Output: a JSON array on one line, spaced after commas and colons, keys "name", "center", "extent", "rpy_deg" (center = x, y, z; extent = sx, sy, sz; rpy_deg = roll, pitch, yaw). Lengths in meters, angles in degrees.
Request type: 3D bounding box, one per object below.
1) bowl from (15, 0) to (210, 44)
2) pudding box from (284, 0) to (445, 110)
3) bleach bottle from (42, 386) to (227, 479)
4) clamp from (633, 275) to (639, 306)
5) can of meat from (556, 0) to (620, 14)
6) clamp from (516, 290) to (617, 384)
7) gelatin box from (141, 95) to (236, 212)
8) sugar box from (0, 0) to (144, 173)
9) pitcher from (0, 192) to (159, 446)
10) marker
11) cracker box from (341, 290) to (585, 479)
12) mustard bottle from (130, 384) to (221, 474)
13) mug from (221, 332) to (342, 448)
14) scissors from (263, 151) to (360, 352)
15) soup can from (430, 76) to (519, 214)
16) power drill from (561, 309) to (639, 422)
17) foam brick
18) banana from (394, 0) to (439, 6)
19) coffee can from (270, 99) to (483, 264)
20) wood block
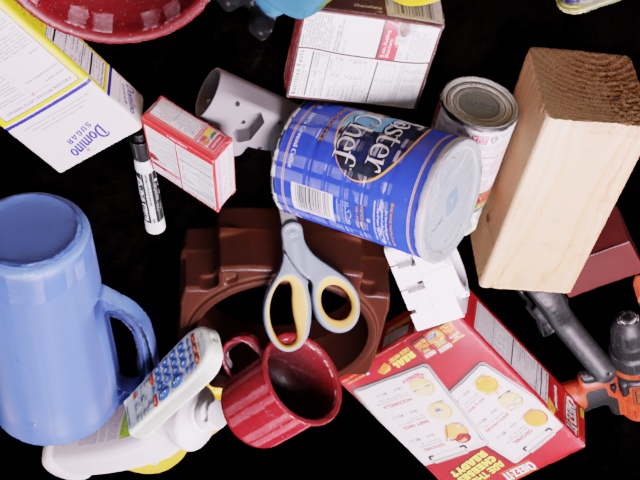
[{"name": "bowl", "center": [-0.146, -0.216, 0.739], "extent": [0.162, 0.055, 0.162], "rpy_deg": [-2, 139, -2]}, {"name": "pudding box", "center": [0.033, -0.151, 0.841], "extent": [0.113, 0.039, 0.090], "rpy_deg": [6, 138, -9]}, {"name": "bleach bottle", "center": [-0.189, 0.197, 1.114], "extent": [0.251, 0.102, 0.068], "rpy_deg": [-13, 148, 43]}, {"name": "clamp", "center": [0.425, 0.069, 1.122], "extent": [0.209, 0.036, 0.165], "rpy_deg": [21, 132, -25]}, {"name": "can of meat", "center": [0.208, -0.221, 0.760], "extent": [0.102, 0.057, 0.084], "rpy_deg": [-17, 135, 14]}, {"name": "clamp", "center": [0.226, 0.065, 1.077], "extent": [0.039, 0.120, 0.171], "rpy_deg": [-40, 113, -8]}, {"name": "gelatin box", "center": [-0.107, -0.071, 0.886], "extent": [0.073, 0.030, 0.089], "rpy_deg": [32, 157, 13]}, {"name": "sugar box", "center": [-0.229, -0.133, 0.836], "extent": [0.093, 0.048, 0.176], "rpy_deg": [-24, 138, 22]}, {"name": "pitcher", "center": [-0.251, 0.076, 1.012], "extent": [0.149, 0.145, 0.243], "rpy_deg": [-29, 145, -29]}, {"name": "marker", "center": [-0.154, -0.052, 0.953], "extent": [0.020, 0.020, 0.121], "rpy_deg": [-3, 139, -2]}, {"name": "cracker box", "center": [0.151, 0.163, 1.133], "extent": [0.164, 0.072, 0.213], "rpy_deg": [-35, 109, 31]}, {"name": "mustard bottle", "center": [-0.161, 0.199, 1.208], "extent": [0.096, 0.058, 0.192], "rpy_deg": [26, 131, -31]}, {"name": "mug", "center": [-0.048, 0.137, 1.006], "extent": [0.117, 0.093, 0.082], "rpy_deg": [47, 129, -8]}, {"name": "scissors", "center": [-0.006, 0.001, 0.940], "extent": [0.096, 0.016, 0.202], "rpy_deg": [4, 99, -9]}, {"name": "soup can", "center": [0.123, -0.079, 0.906], "extent": [0.068, 0.068, 0.102], "rpy_deg": [3, 138, -8]}, {"name": "power drill", "center": [0.285, 0.156, 1.195], "extent": [0.188, 0.057, 0.184], "rpy_deg": [-13, 134, 12]}, {"name": "foam brick", "center": [0.264, 0.010, 1.032], "extent": [0.078, 0.051, 0.053], "rpy_deg": [-21, 135, 18]}, {"name": "banana", "center": [0.105, -0.230, 0.757], "extent": [0.069, 0.037, 0.198], "rpy_deg": [21, 133, -28]}, {"name": "coffee can", "center": [0.046, -0.050, 0.861], "extent": [0.140, 0.102, 0.103], "rpy_deg": [19, 147, 27]}, {"name": "wood block", "center": [0.200, -0.055, 0.923], "extent": [0.090, 0.091, 0.206], "rpy_deg": [4, 138, -8]}]
